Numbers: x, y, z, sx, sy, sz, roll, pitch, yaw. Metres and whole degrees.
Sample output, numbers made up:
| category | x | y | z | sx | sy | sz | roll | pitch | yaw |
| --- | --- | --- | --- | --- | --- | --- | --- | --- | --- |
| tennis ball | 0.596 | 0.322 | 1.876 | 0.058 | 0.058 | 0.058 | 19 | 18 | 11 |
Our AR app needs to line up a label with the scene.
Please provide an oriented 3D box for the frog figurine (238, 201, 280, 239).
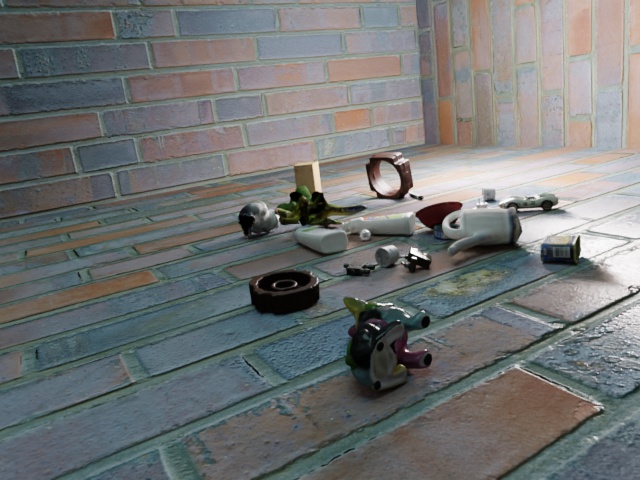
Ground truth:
| category | x | y | z | sx | sy | sz | roll | pitch | yaw |
| --- | --- | --- | --- | --- | --- | --- | --- | --- | --- |
| frog figurine | -0.225 | -0.085 | 1.947 | 0.124 | 0.134 | 0.161 | 29 | 35 | 33 |

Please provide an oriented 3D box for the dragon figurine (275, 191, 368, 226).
| category | x | y | z | sx | sy | sz | roll | pitch | yaw |
| --- | --- | --- | --- | --- | --- | --- | --- | --- | --- |
| dragon figurine | 0.006 | -0.094 | 1.865 | 0.410 | 0.123 | 0.241 | 4 | -5 | 23 |

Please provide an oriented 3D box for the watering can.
| category | x | y | z | sx | sy | sz | roll | pitch | yaw |
| --- | --- | --- | --- | --- | --- | --- | --- | --- | --- |
| watering can | 0.467 | -0.024 | 1.488 | 0.224 | 0.102 | 0.353 | -1 | 22 | 15 |
